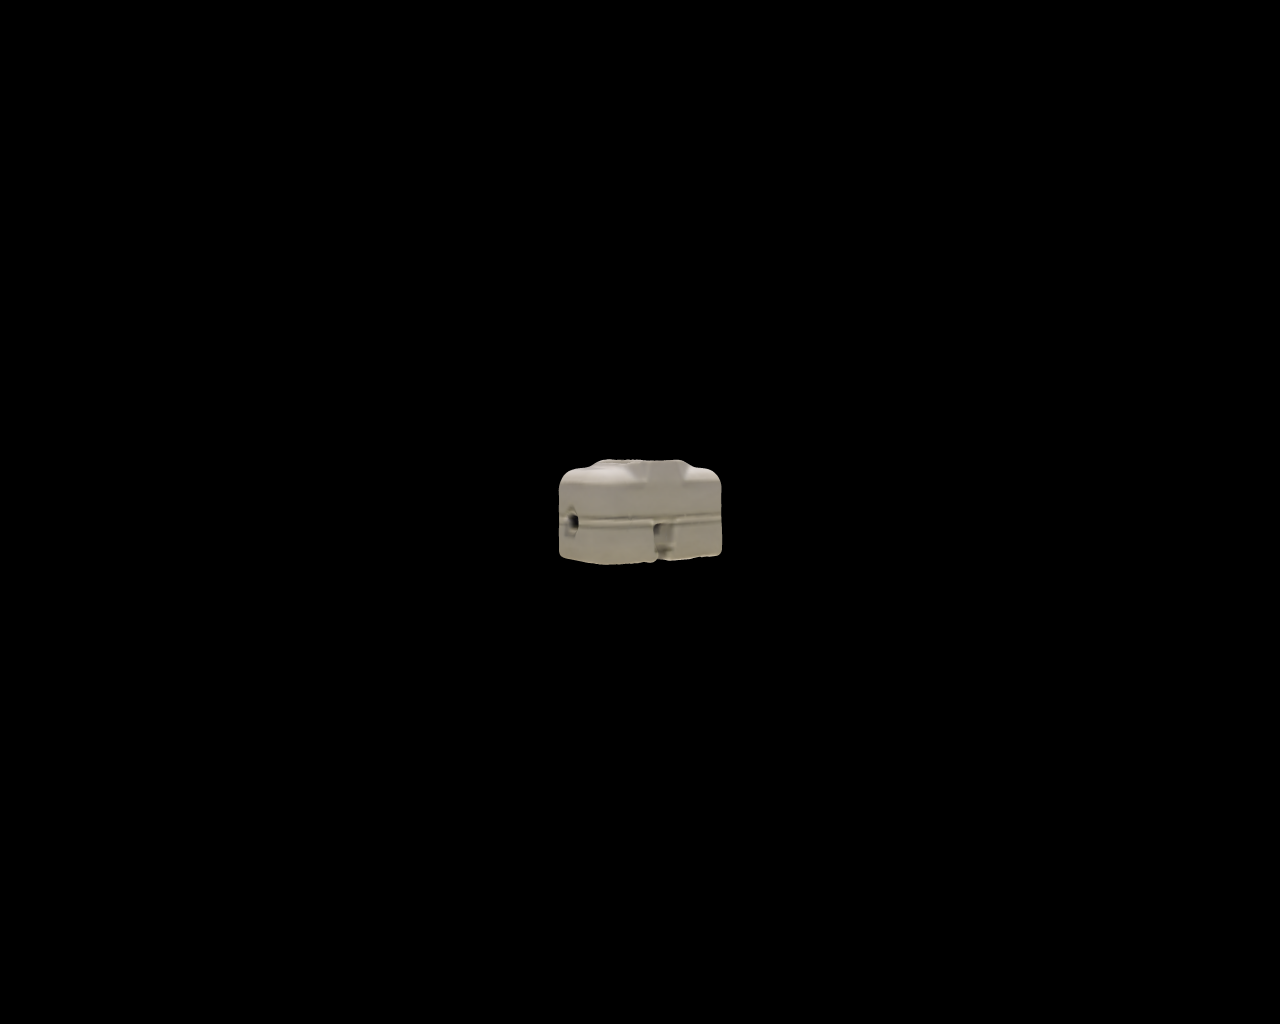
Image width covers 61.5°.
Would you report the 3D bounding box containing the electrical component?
[{"bbox_3d":[0.001,-0.003,0.650,0.095,0.059,0.053,-2,4,-31],"label":"electrical component"}]
